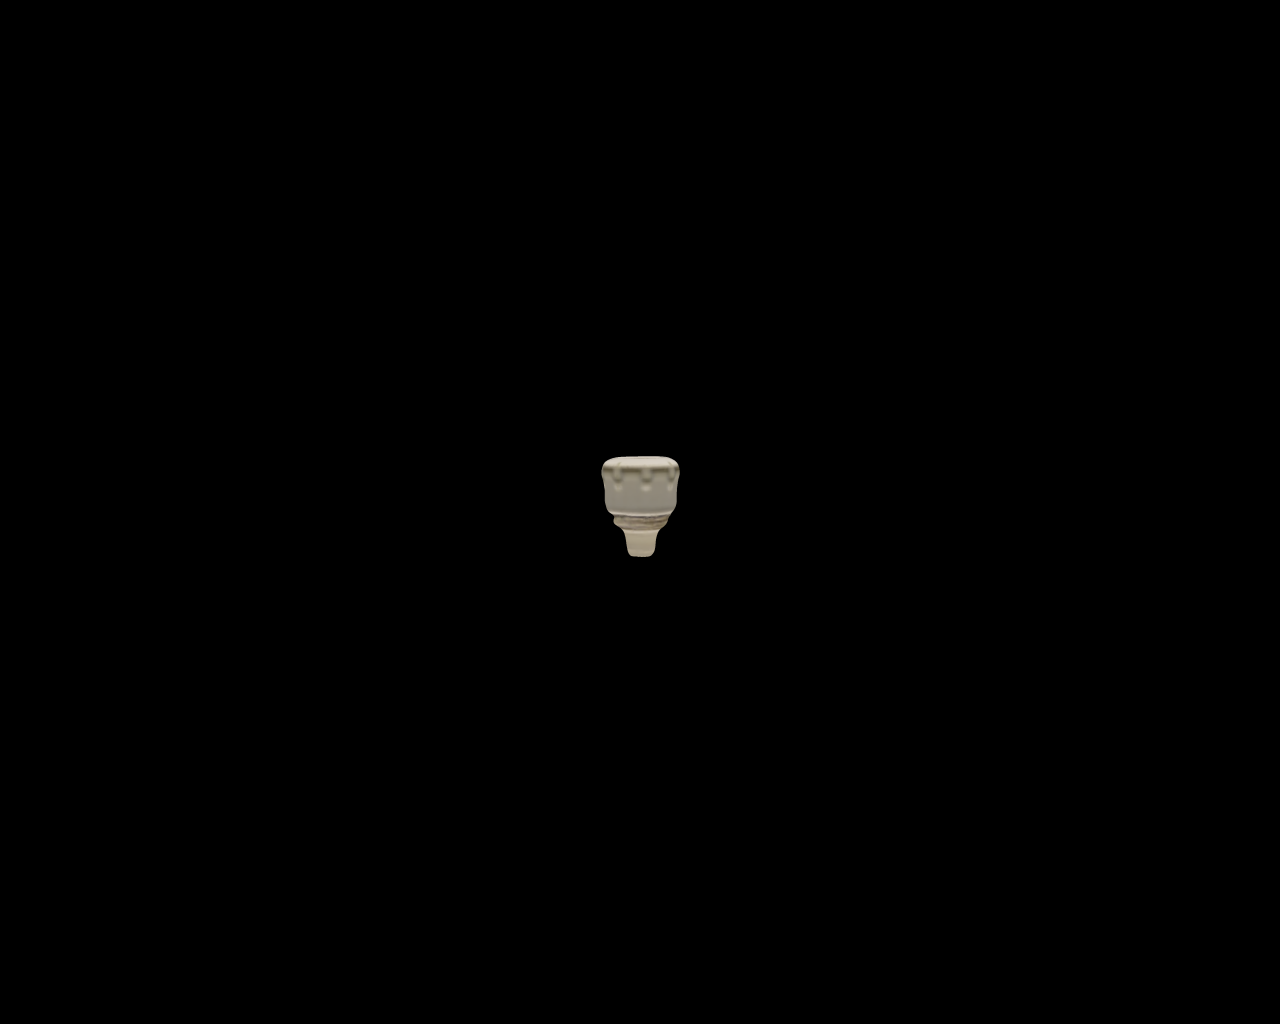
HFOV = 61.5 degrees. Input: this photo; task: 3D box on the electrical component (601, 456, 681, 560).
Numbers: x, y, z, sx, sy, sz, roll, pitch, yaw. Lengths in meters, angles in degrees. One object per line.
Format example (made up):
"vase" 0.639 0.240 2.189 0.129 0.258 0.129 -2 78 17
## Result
"electrical component" 0.001 -0.003 0.650 0.048 0.062 0.048 0 6 0
